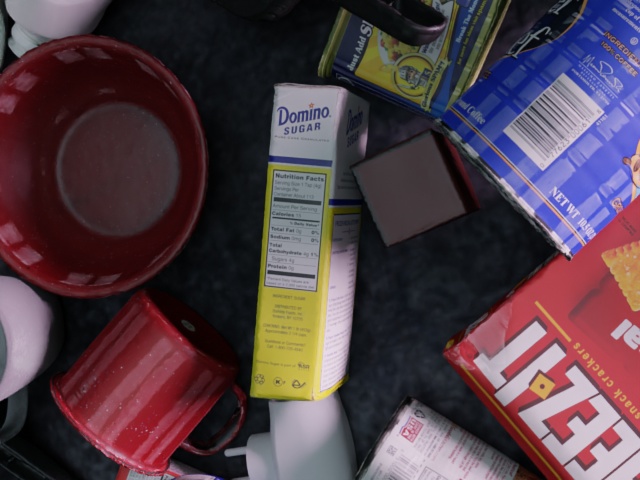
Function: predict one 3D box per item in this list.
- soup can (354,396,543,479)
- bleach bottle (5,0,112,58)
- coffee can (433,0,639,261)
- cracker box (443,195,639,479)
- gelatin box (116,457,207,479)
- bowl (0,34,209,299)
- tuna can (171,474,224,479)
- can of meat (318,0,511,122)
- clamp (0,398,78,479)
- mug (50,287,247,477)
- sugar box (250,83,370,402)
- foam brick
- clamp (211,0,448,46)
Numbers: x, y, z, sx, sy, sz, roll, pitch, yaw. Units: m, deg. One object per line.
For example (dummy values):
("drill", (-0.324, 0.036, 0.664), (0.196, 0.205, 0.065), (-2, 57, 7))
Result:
("soup can", (0.077, 0.146, 0.625), (0.102, 0.068, 0.068), (32, 99, 11))
("bleach bottle", (-0.114, -0.207, 0.632), (0.068, 0.102, 0.251), (48, 121, 13))
("coffee can", (0.143, -0.074, 0.547), (0.140, 0.102, 0.103), (-44, 82, 8))
("cracker box", (0.201, 0.054, 0.590), (0.214, 0.072, 0.164), (-42, 82, 12))
("gelatin box", (-0.094, 0.183, 0.687), (0.089, 0.030, 0.073), (21, 96, 10))
("bowl", (-0.139, -0.045, 0.676), (0.162, 0.055, 0.162), (1, 92, 14))
("tuna can", (-0.076, 0.187, 0.649), (0.086, 0.033, 0.086), (0, 91, 12))
("can of meat", (0.058, -0.126, 0.618), (0.084, 0.057, 0.102), (26, 113, 9))
("clamp", (-0.232, 0.129, 0.680), (0.039, 0.120, 0.171), (-44, 77, 33))
("mug", (-0.095, 0.091, 0.661), (0.117, 0.093, 0.081), (38, 96, -22))
("sugar box", (-0.004, 0.001, 0.627), (0.048, 0.093, 0.176), (3, 92, 13))
("foam brick", (0.057, -0.030, 0.619), (0.053, 0.078, 0.051), (-25, 87, 15))
("clamp", (-0.019, -0.185, 0.589), (0.210, 0.036, 0.164), (8, 112, 51))
